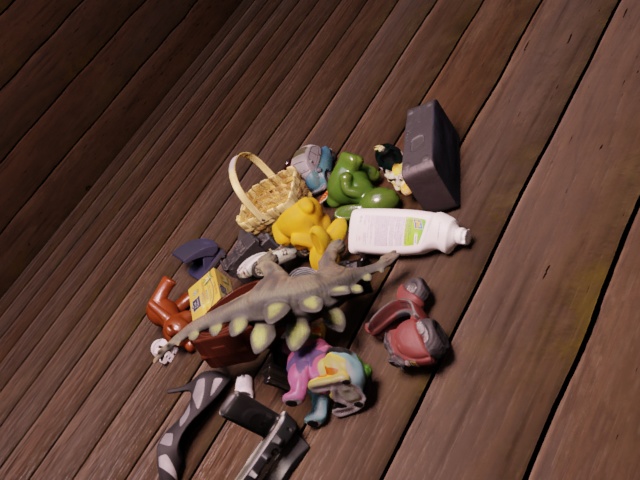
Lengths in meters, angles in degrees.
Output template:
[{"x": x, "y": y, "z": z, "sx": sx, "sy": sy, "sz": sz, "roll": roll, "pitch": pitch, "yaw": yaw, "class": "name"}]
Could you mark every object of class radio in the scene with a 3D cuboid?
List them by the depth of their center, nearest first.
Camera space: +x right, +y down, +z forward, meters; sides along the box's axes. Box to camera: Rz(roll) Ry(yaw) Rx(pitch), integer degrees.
[{"x": 0.232, "y": -0.175, "z": 1.112, "sx": 0.073, "sy": 0.131, "sz": 0.230, "roll": -19, "pitch": 42, "yaw": 31, "class": "radio"}]

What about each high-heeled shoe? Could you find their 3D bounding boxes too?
[{"x": -0.253, "y": 0.396, "z": 1.114, "sx": 0.145, "sy": 0.086, "sz": 0.249, "roll": -6, "pitch": 62, "yaw": 2, "class": "high-heeled shoe"}]

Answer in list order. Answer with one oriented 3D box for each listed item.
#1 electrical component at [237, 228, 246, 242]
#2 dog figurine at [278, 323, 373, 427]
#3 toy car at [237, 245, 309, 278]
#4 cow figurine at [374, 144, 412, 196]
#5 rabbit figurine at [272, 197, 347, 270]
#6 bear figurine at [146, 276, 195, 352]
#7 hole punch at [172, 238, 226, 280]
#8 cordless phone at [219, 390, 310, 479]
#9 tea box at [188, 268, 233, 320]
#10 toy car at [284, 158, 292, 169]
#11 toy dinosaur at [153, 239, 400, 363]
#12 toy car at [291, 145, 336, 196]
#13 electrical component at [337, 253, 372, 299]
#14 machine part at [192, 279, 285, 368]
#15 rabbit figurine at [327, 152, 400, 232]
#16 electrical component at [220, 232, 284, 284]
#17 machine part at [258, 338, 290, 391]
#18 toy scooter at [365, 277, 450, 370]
[{"x": -0.190, "y": 0.006, "z": 1.420, "sx": 0.045, "sy": 0.078, "sz": 0.102, "roll": -5, "pitch": 40, "yaw": 8, "class": "electrical component"}, {"x": 0.003, "y": 0.209, "z": 0.983, "sx": 0.191, "sy": 0.108, "sz": 0.219, "roll": -29, "pitch": 35, "yaw": 23, "class": "dog figurine"}, {"x": -0.100, "y": 0.038, "z": 1.242, "sx": 0.202, "sy": 0.056, "sz": 0.073, "roll": -24, "pitch": 6, "yaw": -23, "class": "toy car"}, {"x": 0.169, "y": -0.161, "z": 1.176, "sx": 0.068, "sy": 0.098, "sz": 0.167, "roll": -38, "pitch": 23, "yaw": 9, "class": "cow figurine"}, {"x": -0.002, "y": -0.004, "z": 1.165, "sx": 0.122, "sy": 0.173, "sz": 0.162, "roll": -20, "pitch": -9, "yaw": -33, "class": "rabbit figurine"}, {"x": -0.364, "y": 0.191, "z": 1.369, "sx": 0.196, "sy": 0.120, "sz": 0.132, "roll": 17, "pitch": 64, "yaw": 50, "class": "bear figurine"}, {"x": -0.348, "y": 0.040, "z": 1.534, "sx": 0.116, "sy": 0.092, "sz": 0.142, "roll": -51, "pitch": 31, "yaw": -15, "class": "hole punch"}, {"x": -0.120, "y": 0.341, "z": 0.905, "sx": 0.089, "sy": 0.184, "sz": 0.146, "roll": 24, "pitch": 73, "yaw": 49, "class": "cordless phone"}, {"x": -0.267, "y": 0.160, "z": 1.342, "sx": 0.098, "sy": 0.068, "sz": 0.170, "roll": -41, "pitch": 36, "yaw": 7, "class": "tea box"}, {"x": -0.101, "y": -0.162, "z": 1.511, "sx": 0.202, "sy": 0.053, "sz": 0.089, "roll": -59, "pitch": 22, "yaw": -18, "class": "toy car"}, {"x": -0.071, "y": 0.110, "z": 0.981, "sx": 0.472, "sy": 0.104, "sz": 0.199, "roll": -19, "pitch": 30, "yaw": -1, "class": "toy dinosaur"}, {"x": -0.024, "y": -0.198, "z": 1.427, "sx": 0.109, "sy": 0.102, "sz": 0.162, "roll": -15, "pitch": 47, "yaw": 36, "class": "toy car"}, {"x": 0.051, "y": 0.083, "z": 1.111, "sx": 0.119, "sy": 0.047, "sz": 0.075, "roll": -18, "pitch": 42, "yaw": 32, "class": "electrical component"}, {"x": -0.163, "y": 0.171, "z": 1.155, "sx": 0.201, "sy": 0.087, "sz": 0.201, "roll": -18, "pitch": 21, "yaw": 34, "class": "machine part"}, {"x": 0.093, "y": -0.099, "z": 1.198, "sx": 0.170, "sy": 0.121, "sz": 0.159, "roll": 35, "pitch": 85, "yaw": 40, "class": "rabbit figurine"}, {"x": -0.157, "y": 0.047, "z": 1.302, "sx": 0.134, "sy": 0.114, "sz": 0.058, "roll": -45, "pitch": 36, "yaw": 4, "class": "electrical component"}, {"x": -0.079, "y": 0.245, "z": 1.065, "sx": 0.139, "sy": 0.084, "sz": 0.039, "roll": -99, "pitch": 33, "yaw": -63, "class": "machine part"}, {"x": 0.140, "y": 0.154, "z": 0.922, "sx": 0.135, "sy": 0.075, "sz": 0.184, "roll": -32, "pitch": 33, "yaw": 18, "class": "toy scooter"}]
